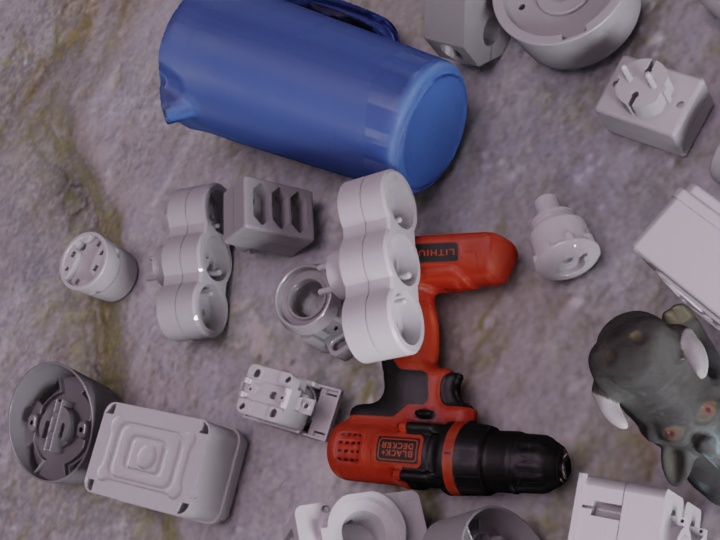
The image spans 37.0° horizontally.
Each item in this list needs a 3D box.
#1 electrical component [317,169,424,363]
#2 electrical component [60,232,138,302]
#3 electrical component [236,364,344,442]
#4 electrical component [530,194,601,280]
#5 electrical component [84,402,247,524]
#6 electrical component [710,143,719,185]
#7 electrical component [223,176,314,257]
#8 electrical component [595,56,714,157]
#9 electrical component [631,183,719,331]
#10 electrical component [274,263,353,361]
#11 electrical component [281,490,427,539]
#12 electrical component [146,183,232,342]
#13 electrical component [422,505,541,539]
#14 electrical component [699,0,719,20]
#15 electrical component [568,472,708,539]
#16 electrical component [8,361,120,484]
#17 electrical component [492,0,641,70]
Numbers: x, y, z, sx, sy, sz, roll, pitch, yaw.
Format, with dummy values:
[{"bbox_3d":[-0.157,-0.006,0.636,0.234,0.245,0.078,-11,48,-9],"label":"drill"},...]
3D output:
[{"bbox_3d":[0.000,0.000,0.778,0.074,0.052,0.138,-14,67,29],"label":"electrical component"},{"bbox_3d":[-0.236,-0.001,0.979,0.055,0.047,0.055,-10,67,25],"label":"electrical component"},{"bbox_3d":[-0.059,0.101,0.833,0.081,0.064,0.042,10,76,31],"label":"electrical component"},{"bbox_3d":[0.144,-0.027,0.782,0.048,0.048,0.062,-27,53,18],"label":"electrical component"},{"bbox_3d":[-0.156,0.156,0.869,0.113,0.057,0.078,6,75,30],"label":"electrical component"},{"bbox_3d":[0.270,-0.071,0.723,0.055,0.055,0.047,-51,53,3],"label":"electrical component"},{"bbox_3d":[-0.086,-0.037,0.904,0.077,0.066,0.047,-31,55,49],"label":"electrical component"},{"bbox_3d":[0.205,-0.125,0.765,0.066,0.077,0.047,27,86,34],"label":"electrical component"},{"bbox_3d":[0.239,0.010,0.676,0.056,0.109,0.108,-49,56,7],"label":"electrical component"},{"bbox_3d":[-0.031,0.028,0.849,0.058,0.057,0.078,-34,59,14],"label":"electrical component"},{"bbox_3d":[0.008,0.231,0.722,0.089,0.061,0.150,-4,62,-18],"label":"electrical component"},{"bbox_3d":[-0.155,-0.005,0.933,0.074,0.052,0.138,-7,68,26],"label":"electrical component"},{"bbox_3d":[0.083,0.205,0.698,0.064,0.099,0.099,-18,64,29],"label":"electrical component"},{"bbox_3d":[0.278,-0.190,0.771,0.040,0.040,0.078,-41,57,9],"label":"electrical component"},{"bbox_3d":[0.159,0.226,0.640,0.060,0.105,0.186,5,74,30],"label":"electrical component"},{"bbox_3d":[-0.255,0.135,0.927,0.099,0.064,0.099,-10,67,25],"label":"electrical component"},{"bbox_3d":[0.163,-0.207,0.828,0.108,0.060,0.108,-10,67,25],"label":"electrical component"}]
